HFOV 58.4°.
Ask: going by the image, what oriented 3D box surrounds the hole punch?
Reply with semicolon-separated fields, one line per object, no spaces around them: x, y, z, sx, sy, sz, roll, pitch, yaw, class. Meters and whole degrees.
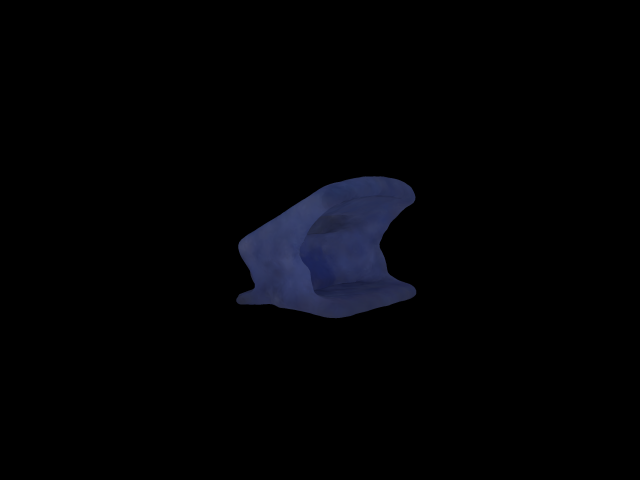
0.004;0.001;0.400;0.100;0.091;0.109;5;8;40;hole punch
